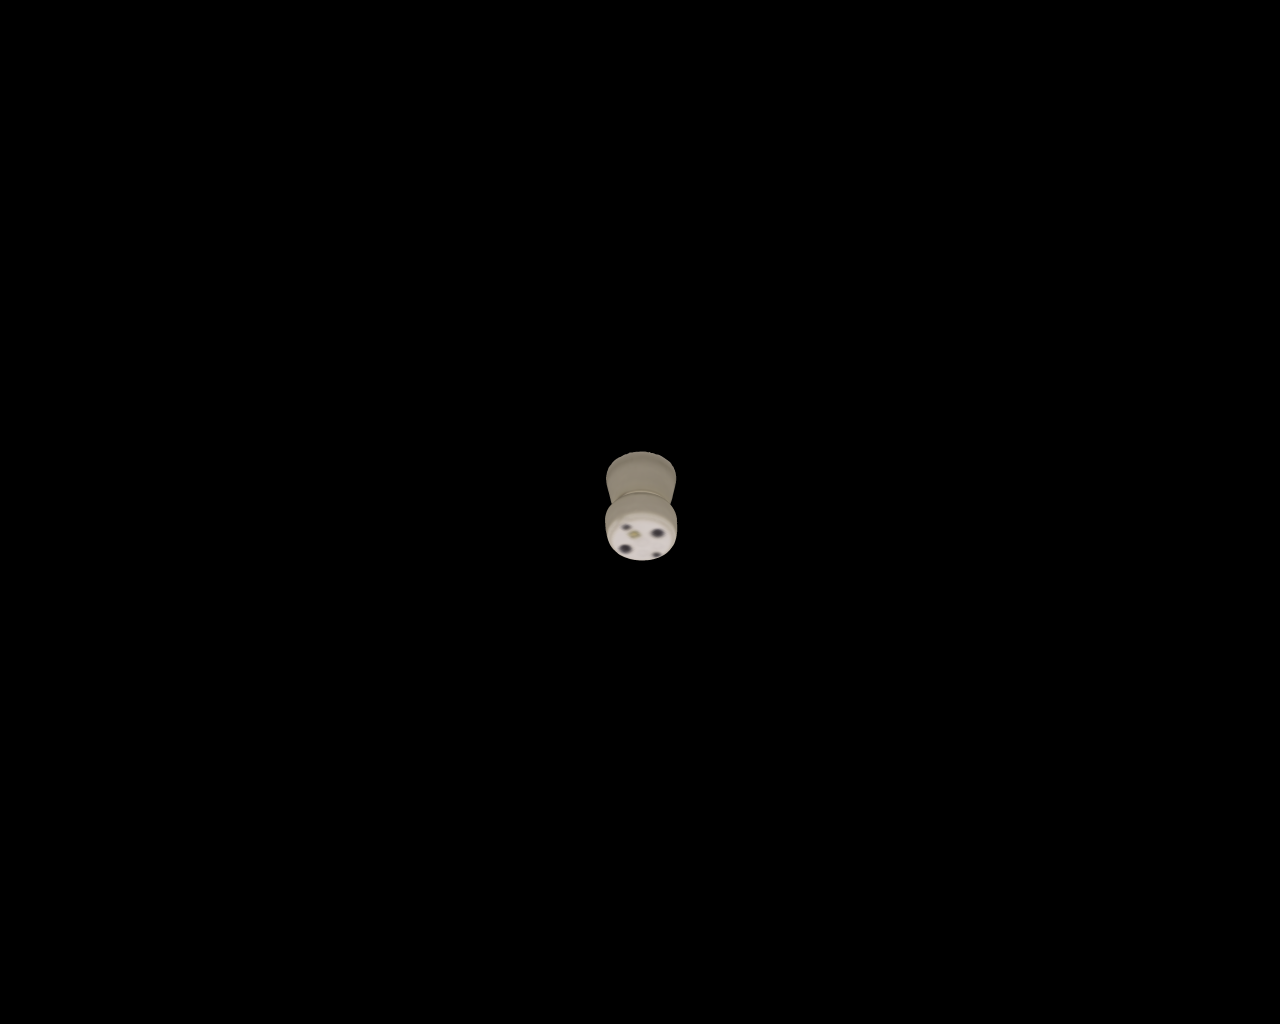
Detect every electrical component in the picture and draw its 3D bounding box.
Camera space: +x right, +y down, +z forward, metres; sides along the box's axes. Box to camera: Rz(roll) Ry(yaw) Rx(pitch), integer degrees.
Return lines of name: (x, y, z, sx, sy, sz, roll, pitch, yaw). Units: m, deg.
electrical component: (0.001, -0.003, 0.650, 0.045, 0.055, 0.044, 0, -43, 0)
